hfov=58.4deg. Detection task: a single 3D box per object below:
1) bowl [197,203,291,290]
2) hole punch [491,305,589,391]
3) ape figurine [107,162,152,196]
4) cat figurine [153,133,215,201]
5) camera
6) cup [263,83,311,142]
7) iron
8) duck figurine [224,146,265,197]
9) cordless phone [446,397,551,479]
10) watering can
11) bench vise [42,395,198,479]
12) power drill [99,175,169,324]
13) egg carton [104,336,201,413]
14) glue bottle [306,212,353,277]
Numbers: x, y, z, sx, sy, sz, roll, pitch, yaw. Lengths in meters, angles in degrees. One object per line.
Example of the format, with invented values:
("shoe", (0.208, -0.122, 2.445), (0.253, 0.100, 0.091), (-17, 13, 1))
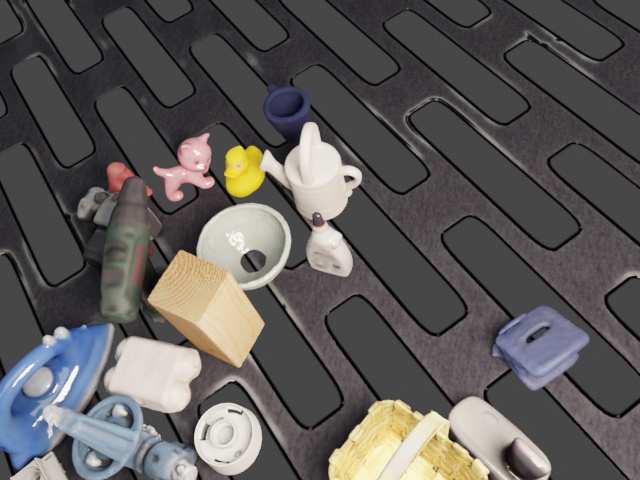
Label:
("bowl", (-0.126, 0.022, 1.004), (0.167, 0.075, 0.167), (-4, 61, 7))
("hole punch", (0.322, 0.154, 0.849), (0.109, 0.091, 0.101), (-33, 61, -9))
("ape figurine", (-0.381, -0.115, 1.112), (0.076, 0.092, 0.077), (-20, 60, -2))
("cat figurine", (-0.256, -0.147, 1.094), (0.128, 0.118, 0.067), (-25, 60, -5))
("camera", (-0.392, -0.020, 1.056), (0.143, 0.101, 0.137), (17, 65, 18))
("cup", (-0.065, -0.248, 1.132), (0.092, 0.095, 0.117), (-33, 61, -9))
("iron", (-0.441, 0.219, 0.908), (0.118, 0.142, 0.258), (23, 67, 21))
("duck figurine", (-0.150, -0.145, 1.094), (0.077, 0.086, 0.105), (18, 66, 18))
("cordless phone", (0.236, 0.262, 0.748), (0.147, 0.185, 0.094), (38, 73, 25))
("watering can", (-0.019, -0.122, 0.998), (0.173, 0.194, 0.101), (-13, 60, 2))
("bench vise", (-0.273, 0.275, 0.804), (0.207, 0.220, 0.121), (0, 61, 10))
("power drill", (-0.291, 0.040, 0.944), (0.075, 0.209, 0.229), (-2, 61, 9))
("egg carton", (-0.270, 0.216, 0.923), (0.150, 0.069, 0.107), (8, 63, 14))
("glue bottle", (0.009, 0.003, 0.936), (0.078, 0.173, 0.037), (16, 65, 17))
